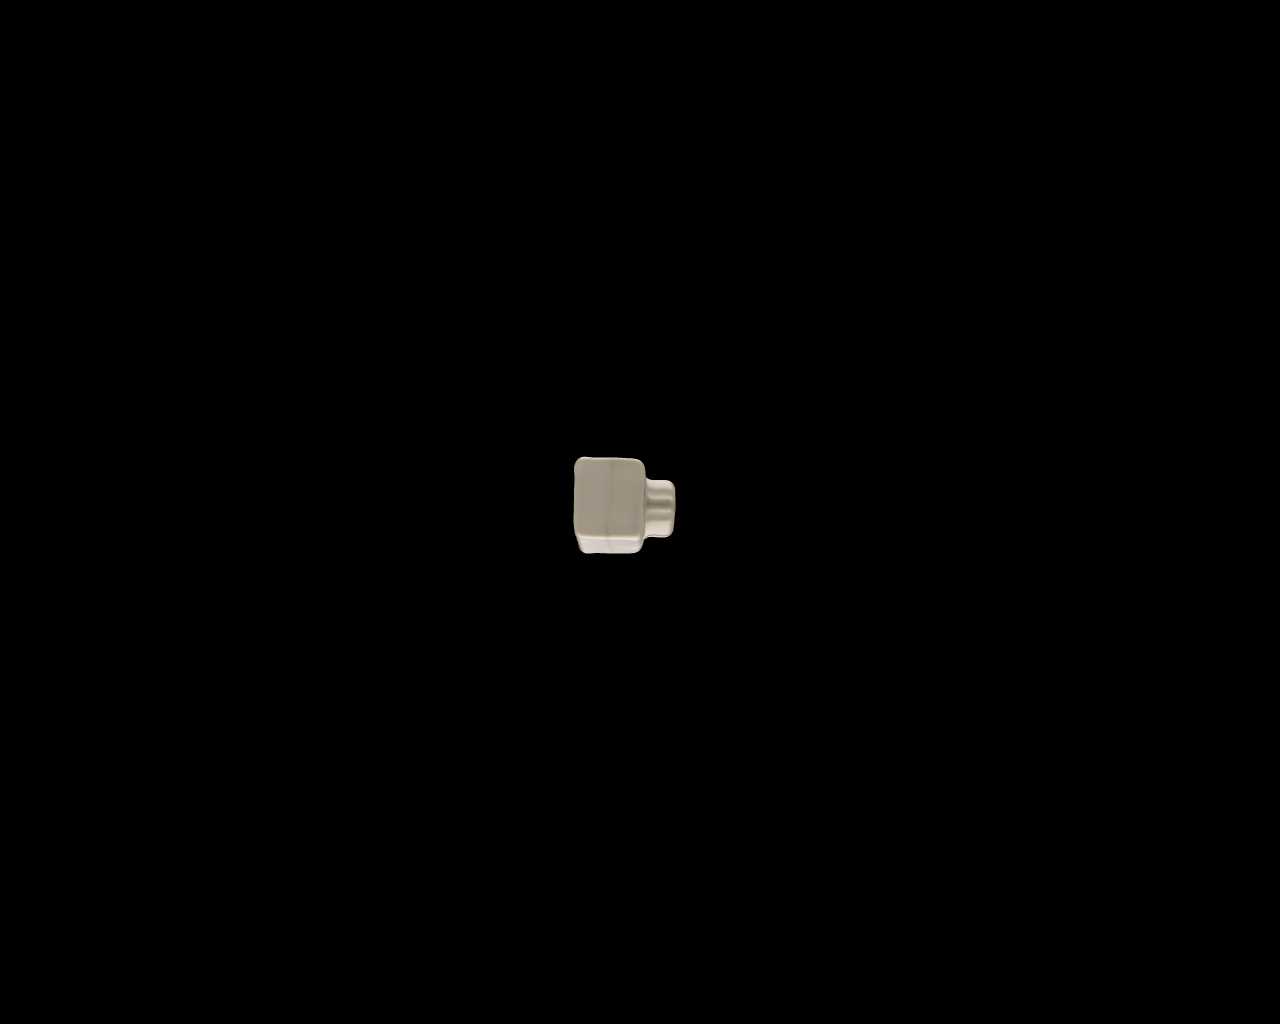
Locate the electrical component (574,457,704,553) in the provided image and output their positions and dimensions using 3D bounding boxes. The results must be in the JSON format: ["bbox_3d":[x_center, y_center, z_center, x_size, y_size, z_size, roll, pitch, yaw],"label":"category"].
[{"bbox_3d":[0.001,-0.003,0.650,0.076,0.047,0.083,0,-9,0],"label":"electrical component"}]
